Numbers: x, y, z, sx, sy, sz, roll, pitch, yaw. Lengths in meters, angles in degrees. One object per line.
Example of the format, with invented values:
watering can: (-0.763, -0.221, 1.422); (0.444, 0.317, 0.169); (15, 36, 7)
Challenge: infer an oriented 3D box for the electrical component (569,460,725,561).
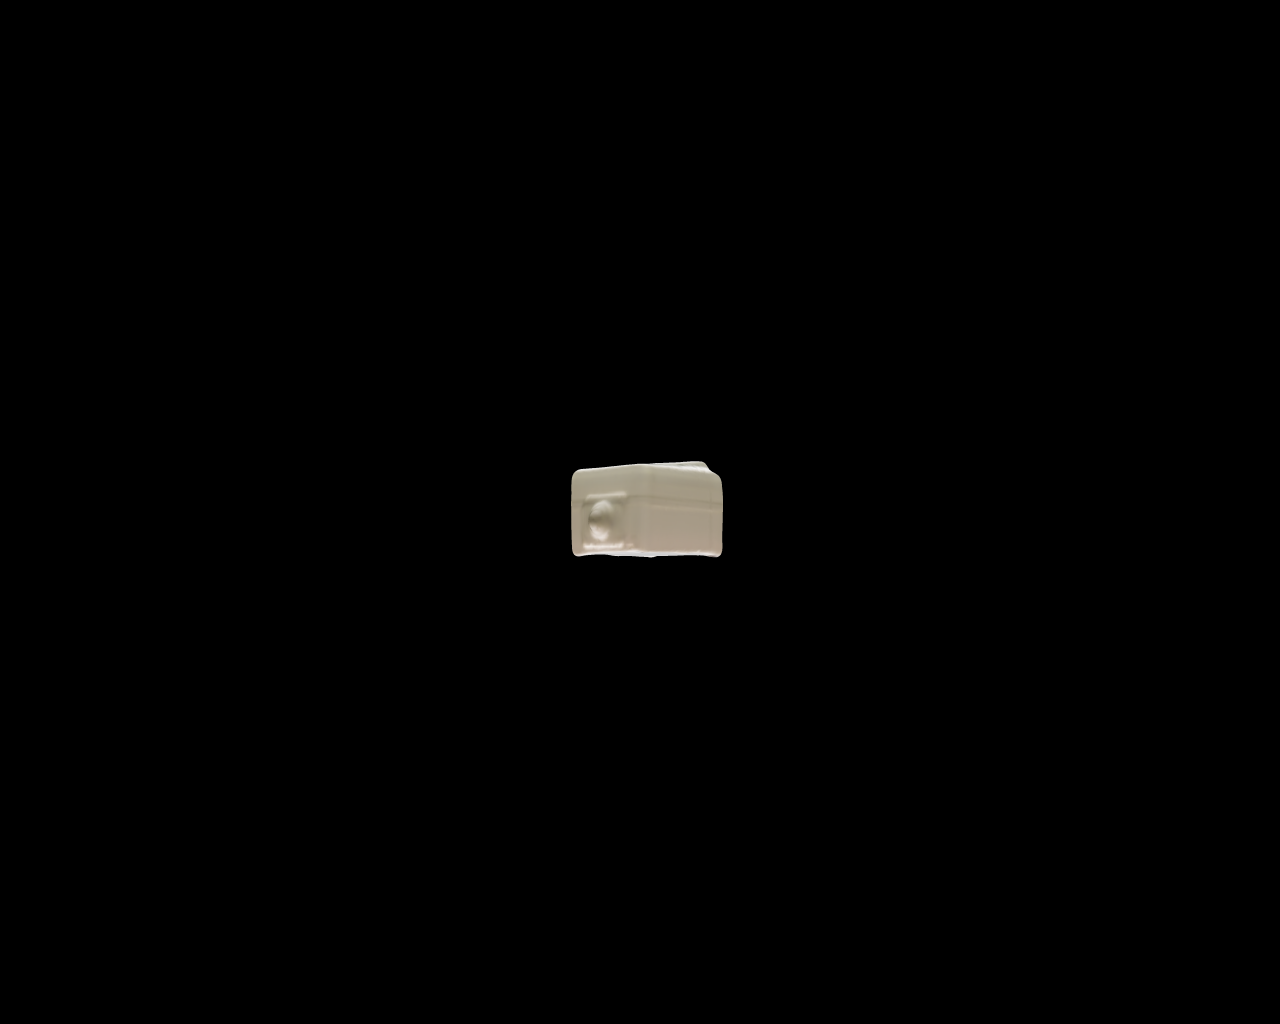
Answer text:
electrical component: (0.001, -0.003, 0.650); (0.061, 0.061, 0.096); (-4, -6, 39)
